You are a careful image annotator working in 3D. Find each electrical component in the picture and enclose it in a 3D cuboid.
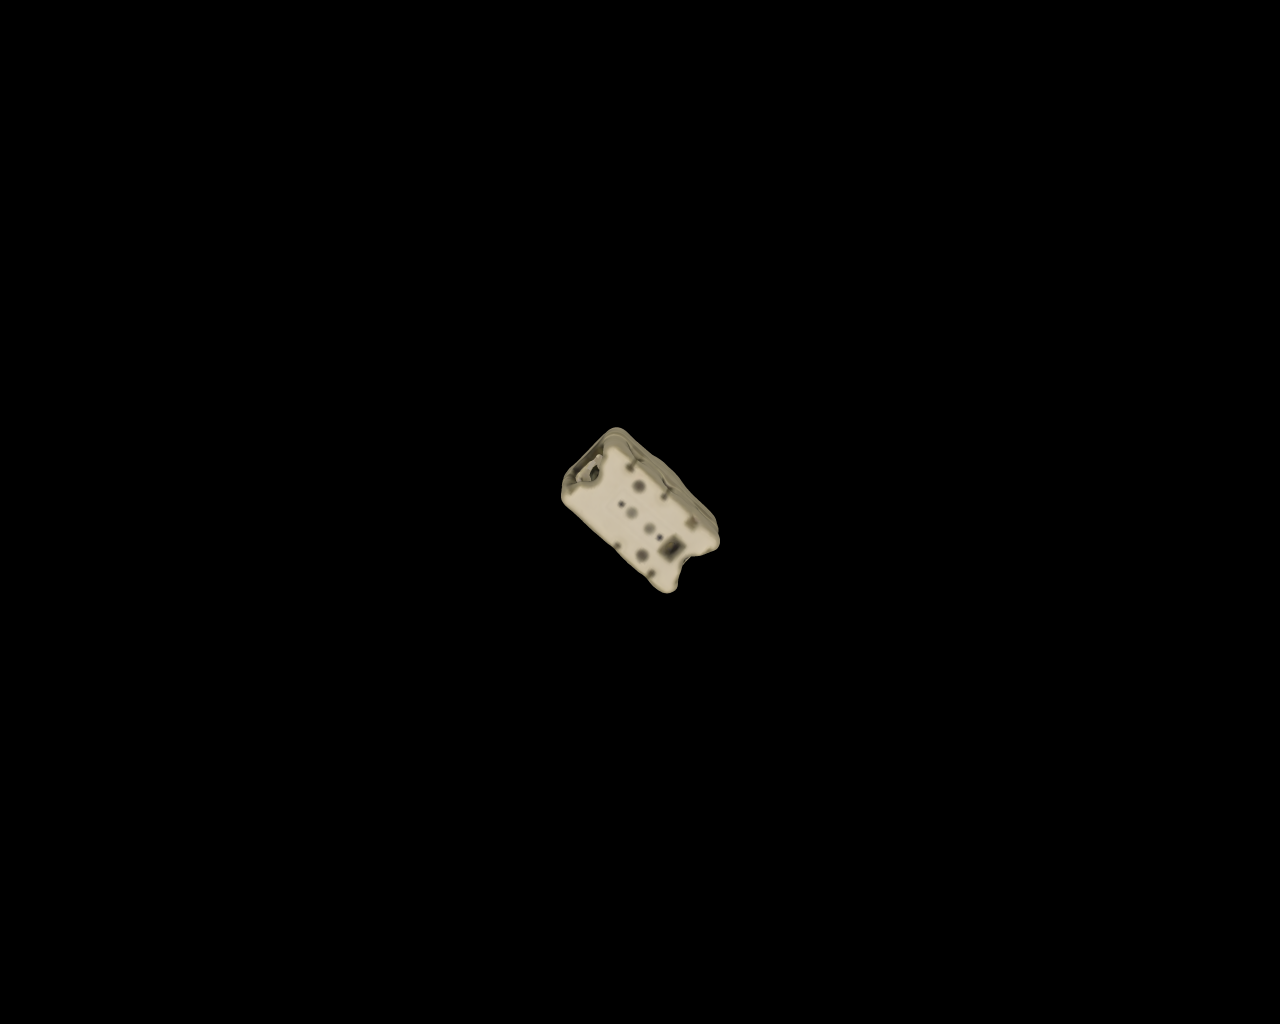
[{"bbox_3d":[0.001,-0.003,0.650,0.089,0.050,0.056,43,12,-11],"label":"electrical component"}]
